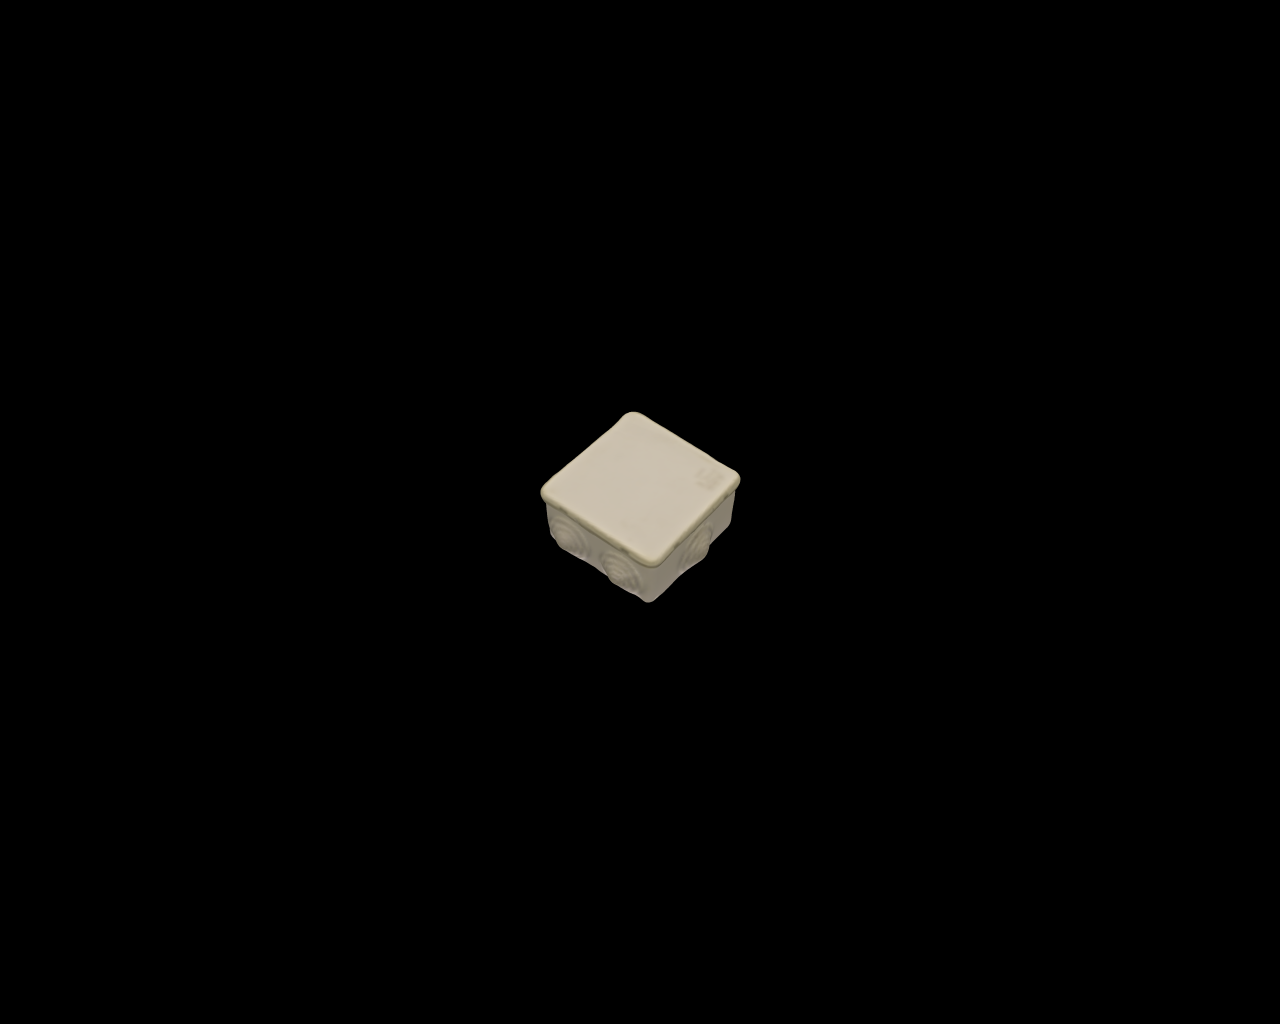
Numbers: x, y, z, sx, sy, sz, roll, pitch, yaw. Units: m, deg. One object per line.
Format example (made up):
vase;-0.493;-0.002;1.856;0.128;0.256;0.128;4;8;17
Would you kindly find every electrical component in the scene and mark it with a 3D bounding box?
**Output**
electrical component;0.001;-0.003;0.650;0.100;0.048;0.100;33;58;24
